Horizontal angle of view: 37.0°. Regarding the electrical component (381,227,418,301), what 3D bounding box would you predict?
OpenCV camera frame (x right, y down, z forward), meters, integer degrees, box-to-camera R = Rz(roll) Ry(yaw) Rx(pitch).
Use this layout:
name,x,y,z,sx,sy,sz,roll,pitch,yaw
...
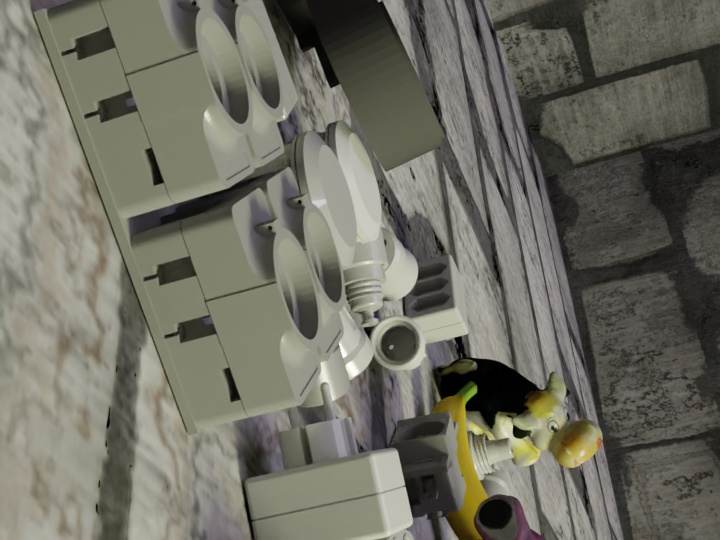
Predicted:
name,x,y,z,sx,sy,sz,roll,pitch,yaw
electrical component,0.014,-0.005,0.792,0.055,0.045,0.045,41,36,-65

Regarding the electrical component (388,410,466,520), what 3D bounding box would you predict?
name,x,y,z,sx,sy,sz,roll,pitch,yaw
electrical component,0.051,0.144,0.789,0.081,0.042,0.063,-53,130,-72

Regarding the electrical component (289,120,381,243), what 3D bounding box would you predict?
name,x,y,z,sx,sy,sz,roll,pitch,yaw
electrical component,-0.020,-0.052,0.695,0.080,0.051,0.080,-15,90,-76

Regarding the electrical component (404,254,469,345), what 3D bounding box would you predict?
name,x,y,z,sx,sy,sz,roll,pitch,yaw
electrical component,0.073,0.038,0.970,0.076,0.047,0.065,60,20,-45

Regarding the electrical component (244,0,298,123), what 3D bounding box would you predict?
name,x,y,z,sx,sy,sz,roll,pitch,yaw
electrical component,-0.066,-0.117,0.592,0.076,0.047,0.065,-74,147,-64

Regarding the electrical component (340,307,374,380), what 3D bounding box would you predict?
name,x,y,z,sx,sy,sz,roll,pitch,yaw
electrical component,-0.019,0.038,0.631,0.046,0.040,0.040,60,20,-29

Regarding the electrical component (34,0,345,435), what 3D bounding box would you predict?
name,x,y,z,sx,sy,sz,roll,pitch,yaw
electrical component,-0.064,-0.036,0.487,0.105,0.060,0.186,-56,129,-72

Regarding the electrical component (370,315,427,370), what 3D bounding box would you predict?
name,x,y,z,sx,sy,sz,roll,pitch,yaw
electrical component,0.031,0.056,0.805,0.046,0.040,0.040,42,35,-74

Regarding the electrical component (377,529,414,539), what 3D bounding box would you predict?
name,x,y,z,sx,sy,sz,roll,pitch,yaw
electrical component,0.003,0.170,0.552,0.080,0.051,0.080,-15,90,-76

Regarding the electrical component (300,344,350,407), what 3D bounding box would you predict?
name,x,y,z,sx,sy,sz,roll,pitch,yaw
electrical component,-0.029,0.041,0.586,0.044,0.044,0.065,-69,146,-67

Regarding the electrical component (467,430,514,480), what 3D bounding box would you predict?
name,x,y,z,sx,sy,sz,roll,pitch,yaw
electrical component,0.099,0.157,0.915,0.048,0.062,0.048,-15,90,-76

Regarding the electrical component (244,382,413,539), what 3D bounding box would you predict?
name,x,y,z,sx,sy,sz,roll,pitch,yaw
electrical component,-0.018,0.093,0.519,0.047,0.066,0.076,23,53,-72

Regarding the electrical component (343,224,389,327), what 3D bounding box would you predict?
name,x,y,z,sx,sy,sz,roll,pitch,yaw
electrical component,0.000,0.000,0.741,0.040,0.040,0.078,35,43,-69

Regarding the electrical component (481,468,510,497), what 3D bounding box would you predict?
name,x,y,z,sx,sy,sz,roll,pitch,yaw
electrical component,0.115,0.209,0.975,0.046,0.040,0.040,-74,147,-53

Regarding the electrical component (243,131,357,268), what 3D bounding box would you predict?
name,x,y,z,sx,sy,sz,roll,pitch,yaw
electrical component,-0.036,-0.036,0.616,0.080,0.051,0.080,-15,90,-76
